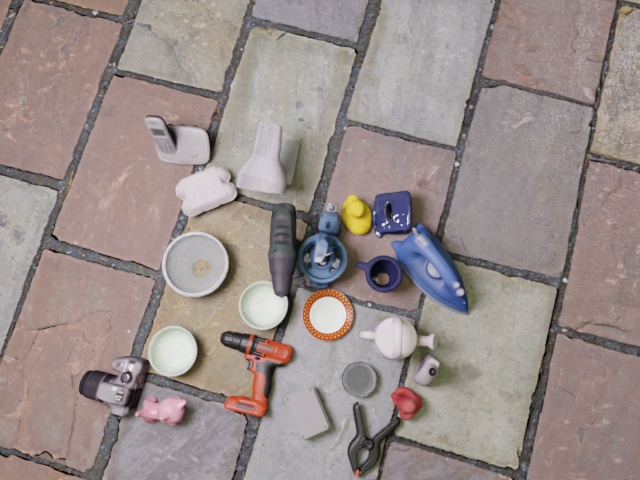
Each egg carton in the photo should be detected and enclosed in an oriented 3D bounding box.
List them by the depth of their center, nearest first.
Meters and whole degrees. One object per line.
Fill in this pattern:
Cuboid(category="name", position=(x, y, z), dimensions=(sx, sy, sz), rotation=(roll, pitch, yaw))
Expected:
Cuboid(category="egg carton", position=(-0.297, -0.128, 1.493), dimensions=(0.150, 0.069, 0.107), rotation=(-24, 79, -3))

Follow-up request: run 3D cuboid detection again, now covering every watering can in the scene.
Cuboid(category="watering can", position=(0.185, 0.230, 1.347), dimensions=(0.173, 0.194, 0.101), rotation=(-16, 79, -2))

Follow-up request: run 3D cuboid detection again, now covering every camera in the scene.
Cuboid(category="camera", position=(-0.506, 0.346, 1.389), dimensions=(0.136, 0.101, 0.143), rotation=(14, 80, 4))

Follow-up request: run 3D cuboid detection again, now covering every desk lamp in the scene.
Cuboid(category="desk lamp", position=(-0.127, -0.193, 1.428), dimensions=(0.118, 0.213, 0.203), rotation=(9, 79, 4))

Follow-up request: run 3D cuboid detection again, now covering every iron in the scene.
Cuboid(category="iron", position=(0.292, 0.074, 1.402), dimensions=(0.119, 0.141, 0.258), rotation=(-38, 80, -6))

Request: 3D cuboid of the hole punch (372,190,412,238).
Cuboid(category="hole punch", position=(0.183, -0.066, 1.458), dimensions=(0.101, 0.091, 0.109), rotation=(-1, 79, 1))

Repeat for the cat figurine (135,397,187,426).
Cuboid(category="cat figurine", position=(-0.374, 0.409, 1.365), dimensions=(0.127, 0.118, 0.067), rotation=(-4, 79, 1))

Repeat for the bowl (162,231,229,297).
Cuboid(category="bowl", position=(-0.309, 0.066, 1.453), dimensions=(0.167, 0.075, 0.167), rotation=(0, 79, 2))

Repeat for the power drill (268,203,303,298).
Cuboid(category="power drill", position=(-0.082, 0.034, 1.385), dimensions=(0.075, 0.208, 0.230), rotation=(-2, 79, 2))

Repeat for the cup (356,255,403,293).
Cuboid(category="cup", position=(0.144, 0.086, 1.427), dimensions=(0.117, 0.095, 0.092), rotation=(20, 80, 5))

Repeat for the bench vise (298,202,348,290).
Cuboid(category="bench vise", position=(0.001, 0.006, 1.382), dimensions=(0.121, 0.220, 0.207), rotation=(-7, 79, 0))

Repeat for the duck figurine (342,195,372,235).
Cuboid(category="duck figurine", position=(0.095, -0.068, 1.463), dimensions=(0.077, 0.086, 0.104), rotation=(-19, 79, -2))

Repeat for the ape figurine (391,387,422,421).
Cuboid(category="ape figurine", position=(0.208, 0.392, 1.366), dimensions=(0.076, 0.092, 0.078), rotation=(7, 79, 3))

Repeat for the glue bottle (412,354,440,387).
Cuboid(category="glue bottle", position=(0.254, 0.306, 1.341), dimensions=(0.037, 0.173, 0.078), rotation=(28, 81, 7))

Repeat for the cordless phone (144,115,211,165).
Cuboid(category="cordless phone", position=(-0.362, -0.263, 1.462), dimensions=(0.147, 0.185, 0.094), rotation=(1, 79, 2))
